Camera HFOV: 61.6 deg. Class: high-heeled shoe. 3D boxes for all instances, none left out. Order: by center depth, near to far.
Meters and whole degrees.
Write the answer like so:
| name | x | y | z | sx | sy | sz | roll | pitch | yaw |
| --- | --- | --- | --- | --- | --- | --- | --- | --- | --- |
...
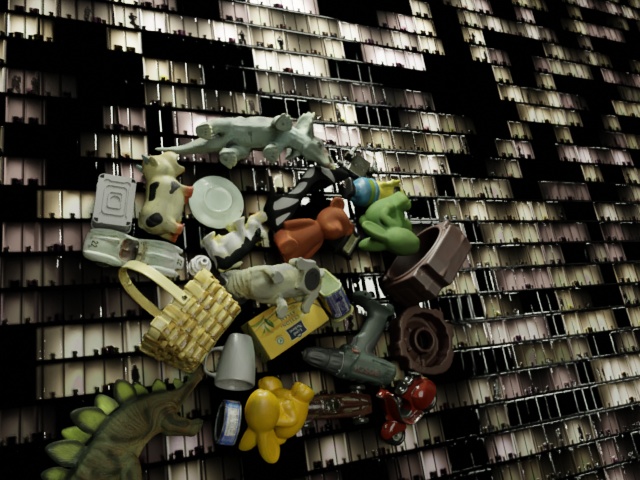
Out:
| name | x | y | z | sx | sy | sz | roll | pitch | yaw |
| --- | --- | --- | --- | --- | --- | --- | --- | --- | --- |
| high-heeled shoe | -0.024 | -0.100 | 1.319 | 0.249 | 0.086 | 0.145 | -9 | 78 | -22 |

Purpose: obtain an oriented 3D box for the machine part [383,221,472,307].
| name | x | y | z | sx | sy | sz | roll | pitch | yaw |
| --- | --- | --- | --- | --- | --- | --- | --- | --- | --- |
| machine part | 0.257 | 0.057 | 1.315 | 0.087 | 0.201 | 0.201 | 44 | 60 | -8 |

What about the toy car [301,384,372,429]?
| name | x | y | z | sx | sy | sz | roll | pitch | yaw |
| --- | --- | --- | --- | --- | --- | --- | --- | --- | --- |
| toy car | 0.029 | 0.365 | 1.183 | 0.202 | 0.053 | 0.089 | 5 | 66 | -22 |

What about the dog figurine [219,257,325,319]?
| name | x | y | z | sx | sy | sz | roll | pitch | yaw |
| --- | --- | --- | --- | --- | --- | --- | --- | --- | --- |
| dog figurine | -0.106 | 0.087 | 1.162 | 0.172 | 0.191 | 0.121 | -4 | 98 | -45 |

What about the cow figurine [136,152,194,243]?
| name | x | y | z | sx | sy | sz | roll | pitch | yaw |
| --- | --- | --- | --- | --- | --- | --- | --- | --- | --- |
| cow figurine | -0.346 | -0.104 | 1.171 | 0.127 | 0.085 | 0.195 | 18 | 65 | -25 |

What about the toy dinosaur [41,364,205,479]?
| name | x | y | z | sx | sy | sz | roll | pitch | yaw |
| --- | --- | --- | --- | --- | --- | --- | --- | --- | --- |
| toy dinosaur | -0.374 | 0.383 | 0.965 | 0.198 | 0.105 | 0.471 | 40 | 51 | 2 |

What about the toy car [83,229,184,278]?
| name | x | y | z | sx | sy | sz | roll | pitch | yaw |
| --- | --- | --- | --- | --- | --- | --- | --- | --- | --- |
| toy car | -0.384 | 0.029 | 1.115 | 0.202 | 0.056 | 0.073 | 14 | 66 | -19 |

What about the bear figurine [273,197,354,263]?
| name | x | y | z | sx | sy | sz | roll | pitch | yaw |
| --- | --- | --- | --- | --- | --- | --- | --- | --- | --- |
| bear figurine | -0.004 | -0.006 | 1.244 | 0.196 | 0.132 | 0.120 | -23 | 119 | -7 |

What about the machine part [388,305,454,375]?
| name | x | y | z | sx | sy | sz | roll | pitch | yaw |
| --- | --- | --- | --- | --- | --- | --- | --- | --- | --- |
| machine part | 0.250 | 0.249 | 1.326 | 0.179 | 0.056 | 0.179 | 9 | 69 | -23 |

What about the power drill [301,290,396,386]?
| name | x | y | z | sx | sy | sz | roll | pitch | yaw |
| --- | --- | --- | --- | --- | --- | --- | --- | --- | --- |
| power drill | 0.085 | 0.224 | 1.245 | 0.232 | 0.086 | 0.207 | 27 | 58 | -15 |

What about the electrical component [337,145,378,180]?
| name | x | y | z | sx | sy | sz | roll | pitch | yaw |
| --- | --- | --- | --- | --- | --- | --- | --- | --- | --- |
| electrical component | 0.104 | -0.202 | 1.433 | 0.102 | 0.045 | 0.078 | 38 | 59 | -7 |

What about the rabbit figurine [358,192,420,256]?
| name | x | y | z | sx | sy | sz | roll | pitch | yaw |
| --- | --- | --- | --- | --- | --- | --- | --- | --- | --- |
| rabbit figurine | 0.173 | -0.027 | 1.312 | 0.159 | 0.121 | 0.170 | -9 | 37 | -16 |

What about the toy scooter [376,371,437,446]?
| name | x | y | z | sx | sy | sz | roll | pitch | yaw |
| --- | --- | --- | --- | --- | --- | --- | --- | --- | --- |
| toy scooter | 0.190 | 0.365 | 1.228 | 0.184 | 0.075 | 0.135 | -42 | 114 | -26 |

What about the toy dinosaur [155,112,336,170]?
| name | x | y | z | sx | sy | sz | roll | pitch | yaw |
| --- | --- | --- | --- | --- | --- | --- | --- | --- | --- |
| toy dinosaur | -0.162 | -0.241 | 1.271 | 0.405 | 0.192 | 0.131 | 4 | 103 | 5 |

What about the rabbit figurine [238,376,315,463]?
| name | x | y | z | sx | sy | sz | roll | pitch | yaw |
| --- | --- | --- | --- | --- | --- | --- | --- | --- | --- |
| rabbit figurine | -0.104 | 0.343 | 1.059 | 0.122 | 0.173 | 0.162 | 18 | 74 | 20 |

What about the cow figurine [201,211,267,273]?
| name | x | y | z | sx | sy | sz | roll | pitch | yaw |
| --- | --- | --- | --- | --- | --- | --- | --- | --- | --- |
| cow figurine | -0.177 | 0.001 | 1.214 | 0.167 | 0.068 | 0.098 | -30 | 91 | -27 |

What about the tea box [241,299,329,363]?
| name | x | y | z | sx | sy | sz | roll | pitch | yaw |
| --- | --- | --- | --- | --- | --- | --- | --- | --- | --- |
| tea box | -0.077 | 0.184 | 1.191 | 0.169 | 0.068 | 0.098 | -32 | 86 | -31 |

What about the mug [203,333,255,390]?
| name | x | y | z | sx | sy | sz | roll | pitch | yaw |
| --- | --- | --- | --- | --- | --- | --- | --- | --- | --- |
| mug | -0.185 | 0.249 | 1.118 | 0.109 | 0.080 | 0.107 | 11 | 56 | -10 |

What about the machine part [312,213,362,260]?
| name | x | y | z | sx | sy | sz | roll | pitch | yaw |
| --- | --- | --- | --- | --- | --- | --- | --- | --- | --- |
| machine part | 0.038 | -0.016 | 1.339 | 0.139 | 0.039 | 0.084 | 34 | 69 | -12 |

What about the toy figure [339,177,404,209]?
| name | x | y | z | sx | sy | sz | roll | pitch | yaw |
| --- | --- | --- | --- | --- | --- | --- | --- | --- | --- |
| toy figure | 0.139 | -0.115 | 1.398 | 0.180 | 0.082 | 0.089 | 3 | 89 | -32 |
